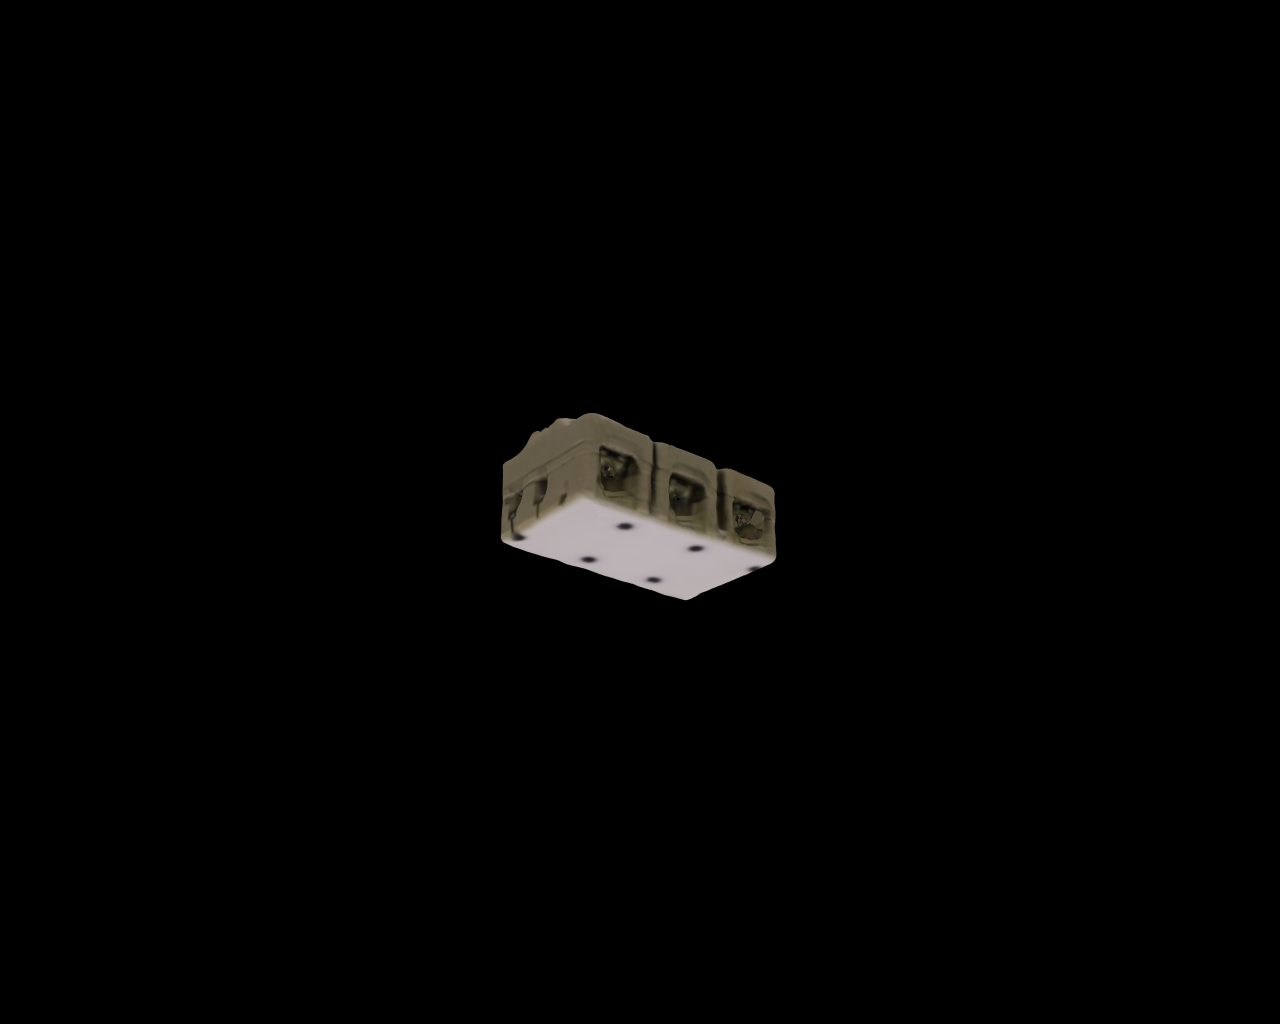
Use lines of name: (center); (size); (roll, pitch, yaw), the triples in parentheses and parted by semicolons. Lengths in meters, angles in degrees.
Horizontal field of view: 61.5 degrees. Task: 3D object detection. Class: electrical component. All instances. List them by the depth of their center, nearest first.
electrical component: (0.001, -0.003, 0.650); (0.150, 0.062, 0.089); (20, -32, -36)
